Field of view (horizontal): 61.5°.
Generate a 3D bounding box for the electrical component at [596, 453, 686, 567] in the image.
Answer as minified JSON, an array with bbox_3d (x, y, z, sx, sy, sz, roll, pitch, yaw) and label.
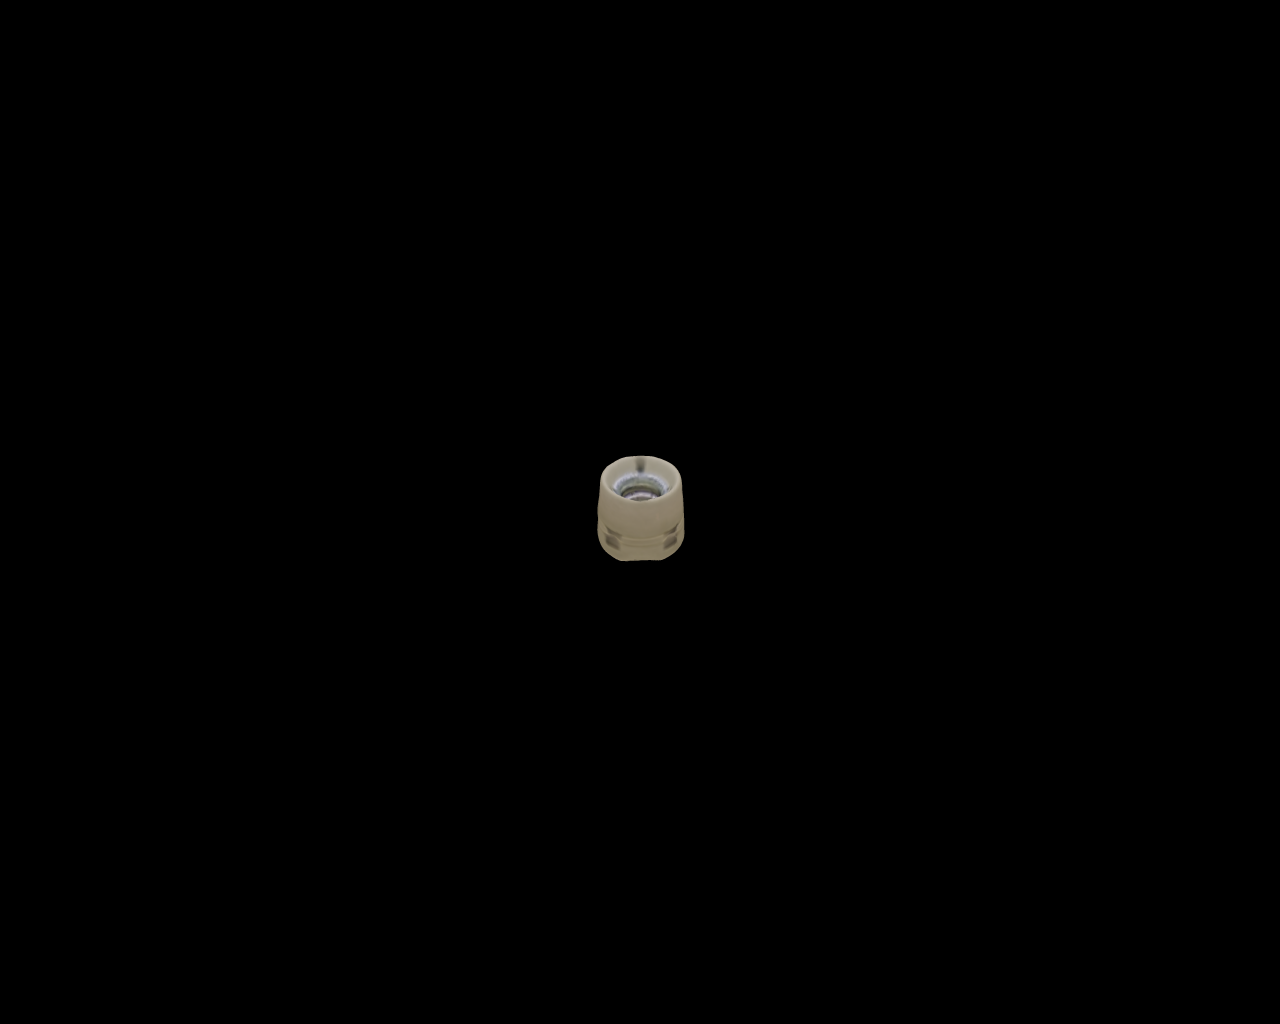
[{"bbox_3d":[0.001,-0.003,0.650,0.055,0.047,0.055,0,39,0],"label":"electrical component"}]
